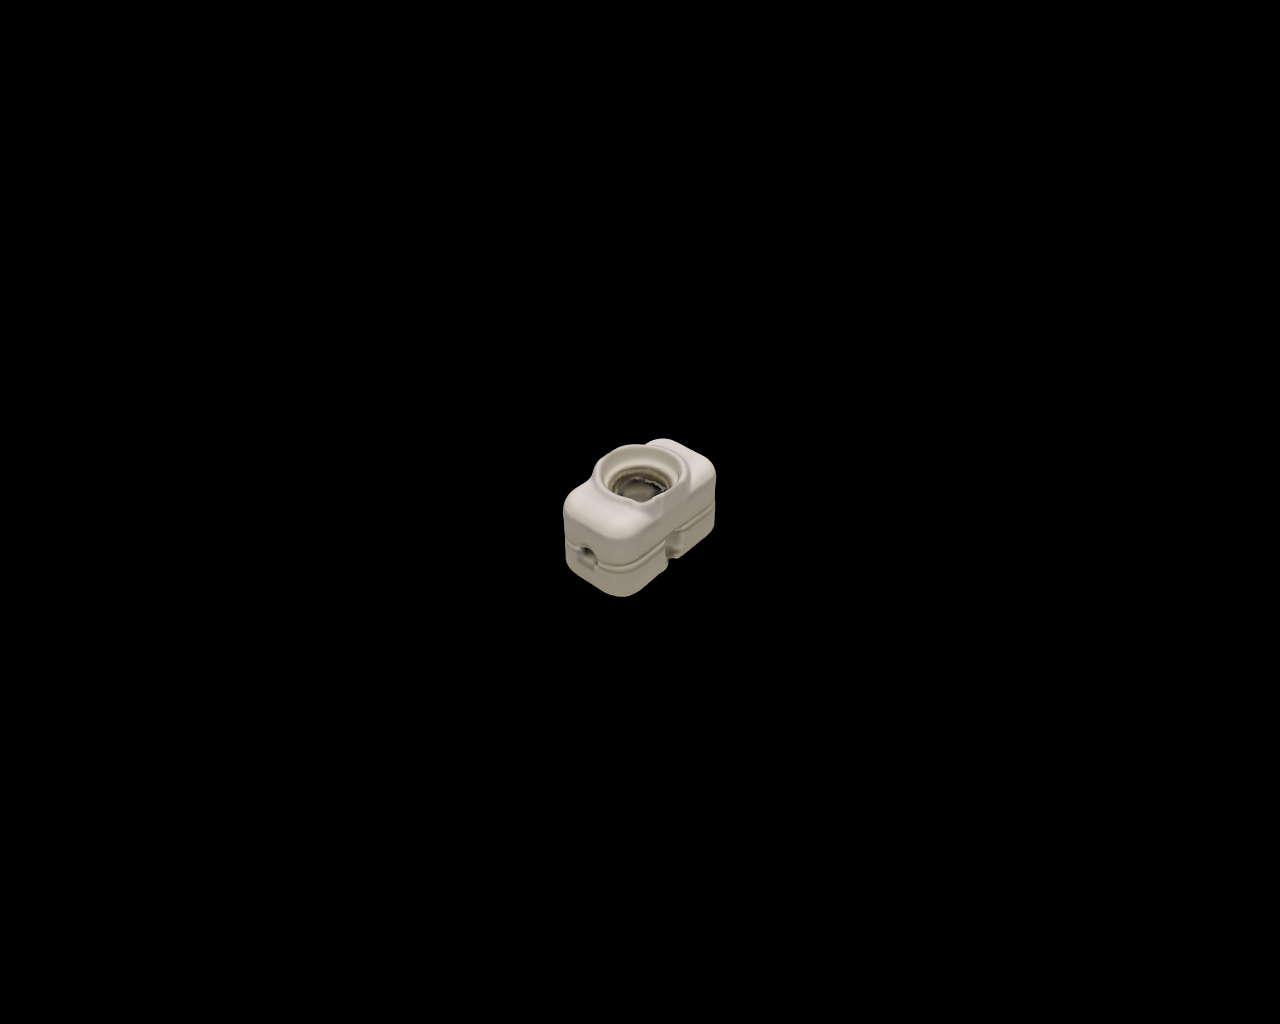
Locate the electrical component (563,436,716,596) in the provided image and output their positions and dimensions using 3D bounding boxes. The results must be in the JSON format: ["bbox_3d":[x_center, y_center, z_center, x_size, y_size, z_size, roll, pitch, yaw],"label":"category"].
[{"bbox_3d":[0.001,-0.003,0.650,0.054,0.059,0.095,31,49,31],"label":"electrical component"}]
